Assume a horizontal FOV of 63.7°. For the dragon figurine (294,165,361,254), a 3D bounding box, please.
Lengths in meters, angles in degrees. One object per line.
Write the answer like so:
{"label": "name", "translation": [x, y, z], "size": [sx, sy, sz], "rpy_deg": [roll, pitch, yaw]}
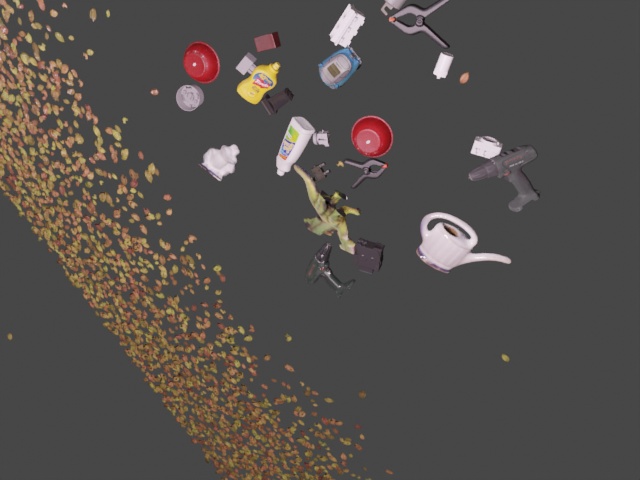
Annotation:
{"label": "dragon figurine", "translation": [0.006, -0.104, 2.076], "size": [0.124, 0.411, 0.238], "rpy_deg": [-44, -4, -47]}

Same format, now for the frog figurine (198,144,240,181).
{"label": "frog figurine", "translation": [-0.406, -0.339, 2.143], "size": [0.138, 0.159, 0.122], "rpy_deg": [40, -1, 9]}

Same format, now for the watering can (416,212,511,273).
{"label": "watering can", "translation": [0.512, 0.040, 1.922], "size": [0.348, 0.220, 0.106], "rpy_deg": [35, 36, 3]}
